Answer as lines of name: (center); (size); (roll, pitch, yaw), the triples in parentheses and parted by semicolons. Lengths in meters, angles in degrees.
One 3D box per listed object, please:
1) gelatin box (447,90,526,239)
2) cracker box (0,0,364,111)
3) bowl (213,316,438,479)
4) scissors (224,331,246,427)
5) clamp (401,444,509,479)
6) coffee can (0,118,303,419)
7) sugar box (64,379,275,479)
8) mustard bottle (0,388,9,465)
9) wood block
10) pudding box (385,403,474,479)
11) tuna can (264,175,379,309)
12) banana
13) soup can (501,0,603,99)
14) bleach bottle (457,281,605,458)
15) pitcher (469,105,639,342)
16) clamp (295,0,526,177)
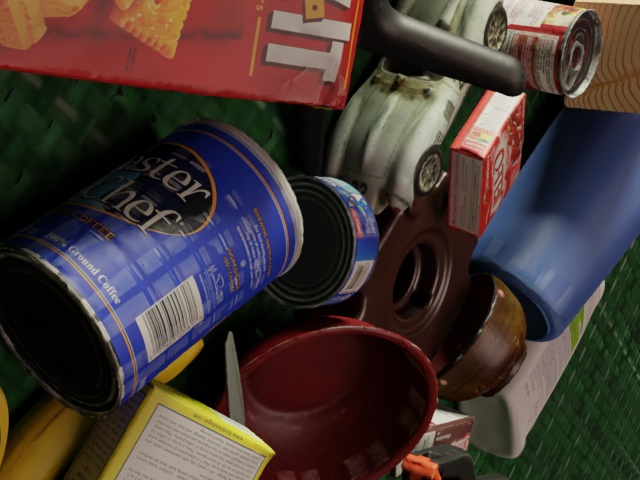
gelatin box: (0.121, -0.056, 0.776); (0.073, 0.030, 0.089); (-54, 154, -32)
cracker box: (-0.074, -0.152, 0.491); (0.213, 0.072, 0.164); (2, 104, -36)
bowl: (-0.003, 0.106, 0.735); (0.162, 0.055, 0.162); (-9, 128, -12)
scissors: (-0.061, 0.164, 0.664); (0.096, 0.016, 0.202); (-38, 125, -36)
clamp: (0.098, 0.217, 0.818); (0.171, 0.039, 0.120); (43, 59, -49)
coffee can: (-0.091, 0.011, 0.565); (0.140, 0.103, 0.103); (-39, 134, -37)
sugar box: (-0.108, 0.169, 0.583); (0.093, 0.048, 0.176); (35, 84, -32)
mustard bottle: (-0.196, 0.109, 0.505); (0.096, 0.058, 0.192); (-1, 106, -50)
wood block: (0.272, -0.184, 0.927); (0.205, 0.091, 0.090); (-54, 147, -60)
pudding box: (0.056, 0.146, 0.843); (0.113, 0.090, 0.039); (4, 101, -54)
tuna can: (-0.005, 0.001, 0.694); (0.033, 0.086, 0.086); (-3, 108, -55)
banana: (-0.139, 0.108, 0.606); (0.197, 0.037, 0.069); (-50, 154, -27)
soup can: (0.159, -0.153, 0.833); (0.068, 0.102, 0.068); (-28, 126, -45)
bleach bottle: (0.228, 0.100, 1.085); (0.250, 0.068, 0.102); (-44, 138, -37)
pitcher: (0.233, -0.021, 0.986); (0.149, 0.145, 0.242); (49, 66, -21)
clamp: (0.019, -0.128, 0.638); (0.209, 0.165, 0.036); (53, 29, -41)
